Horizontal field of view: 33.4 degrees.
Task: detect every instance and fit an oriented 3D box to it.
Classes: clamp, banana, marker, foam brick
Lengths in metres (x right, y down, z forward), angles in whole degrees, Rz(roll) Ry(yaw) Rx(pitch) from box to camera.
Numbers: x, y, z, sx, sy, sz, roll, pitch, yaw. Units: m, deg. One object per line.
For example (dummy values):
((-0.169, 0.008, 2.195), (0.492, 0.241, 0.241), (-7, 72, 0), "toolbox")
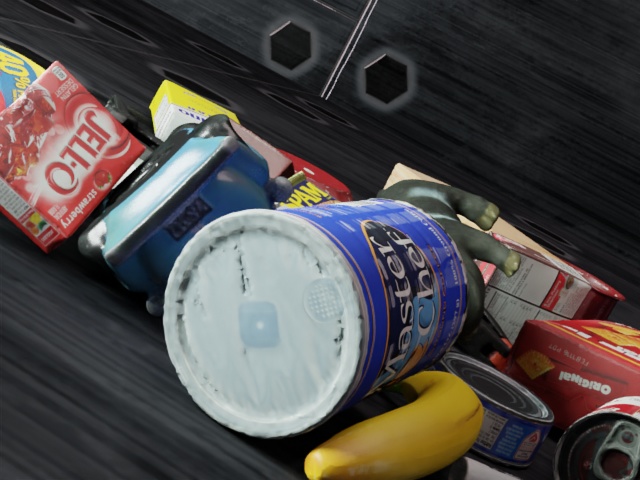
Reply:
((-0.183, -0.097, 0.894), (0.210, 0.036, 0.164), (40, 11, 39), "clamp")
((0.048, 0.097, 0.553), (0.070, 0.037, 0.197), (-9, 0, 13), "banana")
((0.091, 0.035, 0.854), (0.120, 0.039, 0.172), (19, 25, -49), "clamp")
((0.123, 0.143, 0.568), (0.121, 0.020, 0.020), (24, 11, -19), "marker")
((-0.065, -0.058, 0.909), (0.078, 0.053, 0.051), (36, -18, 19), "foam brick")

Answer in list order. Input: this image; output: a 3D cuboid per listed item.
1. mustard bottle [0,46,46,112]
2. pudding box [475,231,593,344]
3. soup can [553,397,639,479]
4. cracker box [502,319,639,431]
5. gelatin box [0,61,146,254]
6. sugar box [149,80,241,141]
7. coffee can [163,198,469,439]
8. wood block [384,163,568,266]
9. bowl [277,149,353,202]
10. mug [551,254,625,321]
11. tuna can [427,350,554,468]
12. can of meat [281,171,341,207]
((-0.214, -0.082, 0.627), (0.191, 0.058, 0.096), (13, 41, -39), "mustard bottle")
((0.171, 0.053, 0.931), (0.113, 0.090, 0.039), (22, 14, -30), "pudding box")
((0.185, 0.132, 0.645), (0.069, 0.068, 0.102), (32, 11, 22), "soup can")
((0.250, 0.118, 0.816), (0.164, 0.072, 0.213), (24, 7, 28), "cracker box")
((-0.149, -0.048, 0.598), (0.073, 0.030, 0.089), (46, 45, -13), "gelatin box")
((-0.126, -0.117, 1.120), (0.093, 0.048, 0.176), (24, 10, -19), "sugar box")
((0.004, 0.033, 0.532), (0.103, 0.103, 0.140), (32, 17, 21), "coffee can")
((0.134, 0.010, 1.043), (0.090, 0.090, 0.206), (21, 13, -31), "wood block")
((-0.024, -0.042, 0.992), (0.162, 0.055, 0.162), (27, 11, -6), "bowl")
((0.224, 0.062, 1.037), (0.117, 0.081, 0.093), (32, 11, 20), "mug")
((0.101, 0.104, 0.664), (0.086, 0.034, 0.086), (26, 11, -6), "tuna can")
((-0.005, 0.001, 0.797), (0.084, 0.057, 0.102), (33, 24, 9), "can of meat")
